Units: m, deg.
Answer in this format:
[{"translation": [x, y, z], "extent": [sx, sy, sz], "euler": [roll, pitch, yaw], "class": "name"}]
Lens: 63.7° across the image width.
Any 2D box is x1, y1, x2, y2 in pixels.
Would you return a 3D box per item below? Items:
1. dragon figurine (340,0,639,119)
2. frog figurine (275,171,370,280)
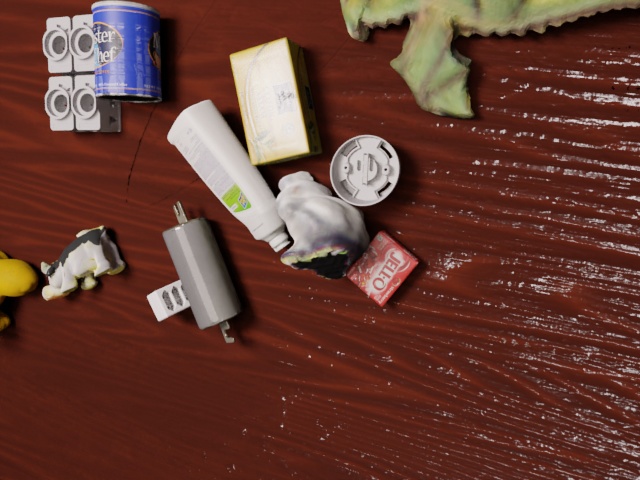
[{"translation": [0.207, -0.278, 0.679], "extent": [0.412, 0.124, 0.238], "euler": [29, 121, 15], "class": "dragon figurine"}, {"translation": [0.002, -0.038, 0.747], "extent": [0.120, 0.137, 0.163], "euler": [-45, 44, 52], "class": "frog figurine"}]
